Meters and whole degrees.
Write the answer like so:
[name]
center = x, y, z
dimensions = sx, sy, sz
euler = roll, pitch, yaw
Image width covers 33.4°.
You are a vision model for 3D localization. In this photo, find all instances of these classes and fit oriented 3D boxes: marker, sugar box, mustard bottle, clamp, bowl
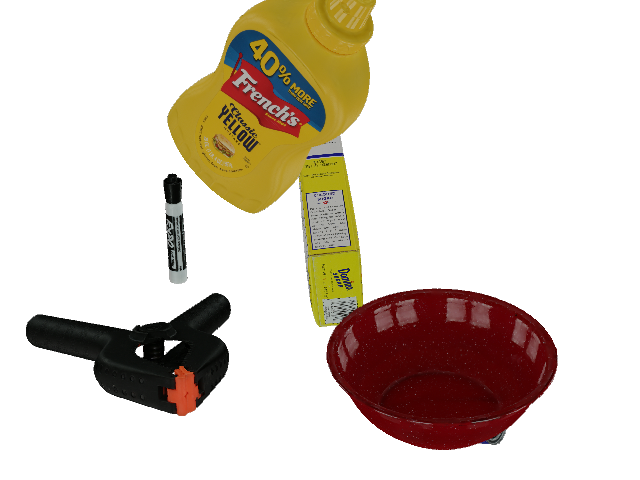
[marker]
center = -0.149, -0.012, 1.091
dimensions = 0.020, 0.121, 0.020
euler = 0, 29, 0
[sugar box]
center = 0.006, -0.022, 0.912
dimensions = 0.048, 0.176, 0.093
euler = -4, -43, 0
[mustard bottle]
center = -0.023, -0.099, 0.682
dimensions = 0.058, 0.096, 0.192
euler = -40, -1, -42
[clamp]
center = -0.115, 0.078, 0.789
dimensions = 0.164, 0.036, 0.210
euler = -9, 14, -26
[bowl]
center = 0.085, 0.099, 0.762
dimensions = 0.162, 0.055, 0.162
euler = -2, 30, 1

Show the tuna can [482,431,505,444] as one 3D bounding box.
[tuna can]
center = 0.178, 0.182, 1.178
dimensions = 0.034, 0.086, 0.086
euler = -3, -2, 32
